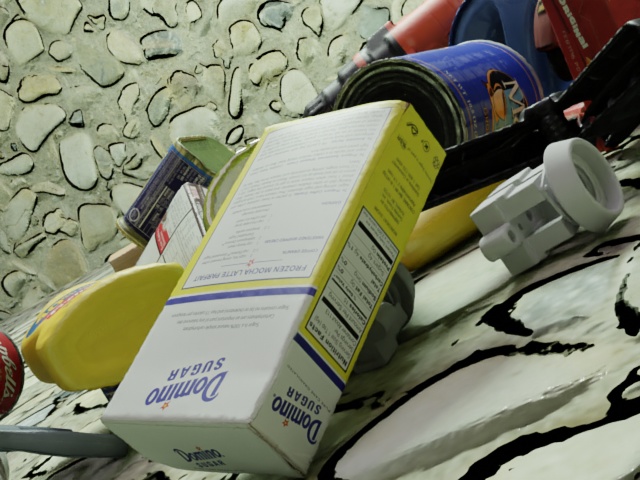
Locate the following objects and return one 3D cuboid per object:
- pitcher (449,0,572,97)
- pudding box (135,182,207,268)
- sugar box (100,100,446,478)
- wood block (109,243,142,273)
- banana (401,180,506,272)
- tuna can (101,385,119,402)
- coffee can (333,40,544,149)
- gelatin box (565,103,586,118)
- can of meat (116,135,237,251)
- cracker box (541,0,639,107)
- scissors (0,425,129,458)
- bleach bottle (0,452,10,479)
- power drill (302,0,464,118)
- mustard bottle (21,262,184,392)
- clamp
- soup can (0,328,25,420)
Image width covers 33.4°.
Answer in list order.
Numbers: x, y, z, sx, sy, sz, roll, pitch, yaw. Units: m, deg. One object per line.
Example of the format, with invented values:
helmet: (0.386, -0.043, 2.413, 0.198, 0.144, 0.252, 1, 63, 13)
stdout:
pitcher: (0.229, -0.197, 0.927, 0.149, 0.145, 0.242, -21, 8, 43)
pudding box: (-0.100, 0.028, 0.766, 0.114, 0.039, 0.090, -58, 31, 21)
sugar box: (-0.016, 0.018, 0.472, 0.094, 0.048, 0.176, -7, 48, 42)
wood block: (-0.077, 0.001, 0.962, 0.206, 0.091, 0.090, -31, 7, -7)
banana: (0.111, -0.033, 0.678, 0.197, 0.037, 0.070, -33, -15, -36)
tuna can: (-0.098, 0.085, 0.691, 0.086, 0.034, 0.086, -30, 7, 4)
coffee can: (0.087, -0.085, 0.758, 0.103, 0.103, 0.140, -25, -1, 36)
gelatin box: (0.206, -0.098, 0.744, 0.089, 0.030, 0.073, -30, 6, -9)
can of meat: (-0.104, -0.035, 0.847, 0.084, 0.057, 0.102, -54, -6, 14)
cracker box: (0.236, -0.198, 0.681, 0.213, 0.164, 0.072, -25, 5, -20)
scissors: (-0.171, 0.104, 0.554, 0.096, 0.016, 0.201, 1, -10, 15)
bleach bottle: (-0.234, 0.155, 0.621, 0.102, 0.068, 0.251, -18, 2, -14)
power drill: (0.087, -0.132, 0.994, 0.184, 0.057, 0.187, -37, -27, 11)
mustard bottle: (-0.144, 0.056, 0.690, 0.096, 0.058, 0.192, -35, 8, -21)
clamp: (0.134, -0.064, 0.572, 0.165, 0.036, 0.209, -31, -10, 34)
soup can: (-0.228, 0.085, 0.632, 0.068, 0.068, 0.102, -29, -5, 8)
